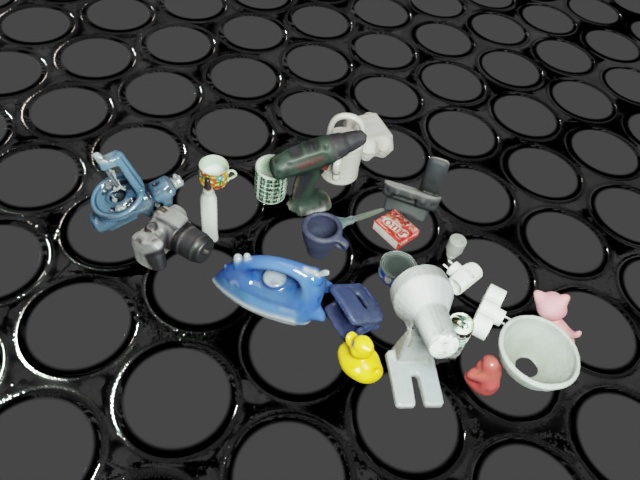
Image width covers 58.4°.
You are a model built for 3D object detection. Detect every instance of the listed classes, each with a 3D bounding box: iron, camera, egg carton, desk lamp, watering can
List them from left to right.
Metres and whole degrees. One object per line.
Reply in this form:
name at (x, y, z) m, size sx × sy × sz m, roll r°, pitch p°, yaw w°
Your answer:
camera at (-0.310, -0.001, 1.234) m, size 0.136 × 0.101 × 0.143 m, roll 28°, pitch 52°, yaw 14°
iron at (-0.100, 0.078, 1.176) m, size 0.258 × 0.141 × 0.118 m, roll 14°, pitch 50°, yaw 3°
watering can at (0.059, -0.244, 1.435) m, size 0.101 × 0.194 × 0.172 m, roll -2°, pitch 51°, yaw -10°
egg carton at (0.132, -0.285, 1.562) m, size 0.107 × 0.069 × 0.150 m, roll -16°, pitch 55°, yaw -21°
desk lamp at (0.198, 0.183, 1.088) m, size 0.118 × 0.213 × 0.203 m, roll -1°, pitch 51°, yaw -9°

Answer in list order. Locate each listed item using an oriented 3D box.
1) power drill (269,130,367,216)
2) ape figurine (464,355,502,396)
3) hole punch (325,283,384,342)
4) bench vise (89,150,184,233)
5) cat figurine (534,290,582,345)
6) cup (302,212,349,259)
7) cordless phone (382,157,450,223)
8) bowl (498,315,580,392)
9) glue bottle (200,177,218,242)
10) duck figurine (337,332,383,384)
power drill at (-0.009, -0.158, 1.342) m, size 0.230 × 0.208 × 0.075 m, roll -15°, pitch 54°, yaw -20°
ape figurine at (0.327, 0.258, 1.126) m, size 0.078 × 0.092 × 0.076 m, roll -3°, pitch 51°, yaw -11°
hole punch at (0.073, 0.137, 1.187) m, size 0.101 × 0.091 × 0.108 m, roll -20°, pitch 56°, yaw -23°
bench vise at (-0.410, -0.127, 1.244) m, size 0.121 × 0.220 × 0.208 m, roll 39°, pitch 55°, yaw 22°
cat figurine at (0.502, 0.165, 1.215) m, size 0.067 × 0.118 × 0.127 m, roll -18°, pitch 55°, yaw -22°
cup at (0.012, 0.005, 1.285) m, size 0.117 × 0.095 × 0.092 m, roll 33°, pitch 53°, yaw 18°
cordless phone at (0.232, -0.144, 1.385) m, size 0.147 × 0.185 × 0.094 m, roll 15°, pitch 50°, yaw 4°
bowl at (0.434, 0.242, 1.169) m, size 0.167 × 0.075 × 0.167 m, roll 5°, pitch 50°, yaw -5°
glue bottle at (-0.244, -0.075, 1.258) m, size 0.037 × 0.173 × 0.078 m, roll -3°, pitch 51°, yaw -11°
duck figurine at (0.083, 0.224, 1.119) m, size 0.078 × 0.086 × 0.104 m, roll -30°, pitch 61°, yaw -29°
